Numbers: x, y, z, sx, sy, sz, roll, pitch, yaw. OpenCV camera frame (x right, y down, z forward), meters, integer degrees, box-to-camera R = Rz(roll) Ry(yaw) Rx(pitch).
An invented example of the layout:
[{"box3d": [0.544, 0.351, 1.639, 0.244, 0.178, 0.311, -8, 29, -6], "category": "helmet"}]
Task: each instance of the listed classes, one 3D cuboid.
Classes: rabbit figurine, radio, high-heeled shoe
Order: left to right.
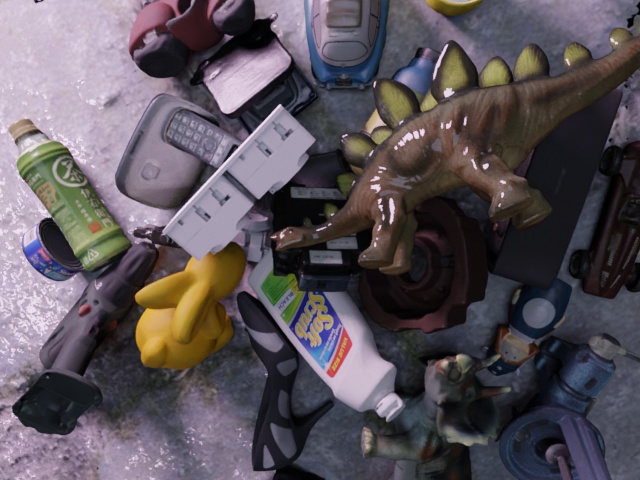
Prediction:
[{"box3d": [-0.164, 0.072, 0.683, 0.122, 0.162, 0.173, 41, 104, 10], "category": "rabbit figurine"}, {"box3d": [-0.084, 0.194, 0.718, 0.145, 0.086, 0.248, -34, 107, -4], "category": "high-heeled shoe"}, {"box3d": [0.261, -0.066, 0.637, 0.073, 0.131, 0.229, 18, 99, 4], "category": "radio"}]

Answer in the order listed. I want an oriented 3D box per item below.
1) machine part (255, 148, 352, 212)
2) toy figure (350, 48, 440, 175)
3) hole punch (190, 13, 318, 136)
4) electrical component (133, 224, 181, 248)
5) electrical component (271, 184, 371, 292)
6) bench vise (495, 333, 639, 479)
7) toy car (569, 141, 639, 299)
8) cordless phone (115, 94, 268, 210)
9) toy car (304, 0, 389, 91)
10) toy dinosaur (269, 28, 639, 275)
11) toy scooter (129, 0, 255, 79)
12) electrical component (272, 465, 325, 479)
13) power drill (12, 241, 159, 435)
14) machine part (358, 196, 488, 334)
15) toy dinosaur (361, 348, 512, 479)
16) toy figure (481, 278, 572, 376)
[{"box3d": [-0.026, -0.085, 0.712, 0.139, 0.039, 0.084, -10, 90, 8], "category": "machine part"}, {"box3d": [0.102, -0.150, 0.671, 0.089, 0.082, 0.180, 24, 103, 10], "category": "toy figure"}, {"box3d": [-0.078, -0.201, 0.688, 0.142, 0.092, 0.116, -37, 61, 12], "category": "hole punch"}, {"box3d": [-0.198, -0.005, 0.725, 0.094, 0.063, 0.021, 11, 98, 3], "category": "electrical component"}, {"box3d": [-0.001, -0.002, 0.652, 0.115, 0.058, 0.134, 2, 54, -9], "category": "electrical component"}, {"box3d": [0.295, 0.227, 0.626, 0.129, 0.241, 0.223, 36, 115, -4], "category": "bench vise"}, {"box3d": [0.382, -0.023, 0.672, 0.089, 0.053, 0.202, 15, 97, 0], "category": "toy car"}, {"box3d": [-0.155, -0.089, 0.699, 0.184, 0.089, 0.146, 30, 99, 0], "category": "cordless phone"}, {"box3d": [0.028, -0.268, 0.653, 0.109, 0.103, 0.161, 4, 95, 6], "category": "toy car"}, {"box3d": [0.154, -0.101, 0.549, 0.472, 0.105, 0.198, -23, 72, 13], "category": "toy dinosaur"}, {"box3d": [-0.168, -0.295, 0.681, 0.184, 0.075, 0.135, -20, 72, 20], "category": "toy scooter"}, {"box3d": [-0.022, 0.372, 0.760, 0.119, 0.048, 0.074, 24, 99, 2], "category": "electrical component"}, {"box3d": [-0.296, 0.123, 0.683, 0.086, 0.207, 0.232, 36, 112, -29], "category": "power drill"}, {"box3d": [0.121, 0.029, 0.657, 0.179, 0.056, 0.179, 0, 90, 47], "category": "machine part"}, {"box3d": [0.138, 0.303, 0.707, 0.192, 0.131, 0.404, 1, 106, -3], "category": "toy dinosaur"}, {"box3d": [0.265, 0.113, 0.699, 0.064, 0.057, 0.154, 38, 103, 40], "category": "toy figure"}]
